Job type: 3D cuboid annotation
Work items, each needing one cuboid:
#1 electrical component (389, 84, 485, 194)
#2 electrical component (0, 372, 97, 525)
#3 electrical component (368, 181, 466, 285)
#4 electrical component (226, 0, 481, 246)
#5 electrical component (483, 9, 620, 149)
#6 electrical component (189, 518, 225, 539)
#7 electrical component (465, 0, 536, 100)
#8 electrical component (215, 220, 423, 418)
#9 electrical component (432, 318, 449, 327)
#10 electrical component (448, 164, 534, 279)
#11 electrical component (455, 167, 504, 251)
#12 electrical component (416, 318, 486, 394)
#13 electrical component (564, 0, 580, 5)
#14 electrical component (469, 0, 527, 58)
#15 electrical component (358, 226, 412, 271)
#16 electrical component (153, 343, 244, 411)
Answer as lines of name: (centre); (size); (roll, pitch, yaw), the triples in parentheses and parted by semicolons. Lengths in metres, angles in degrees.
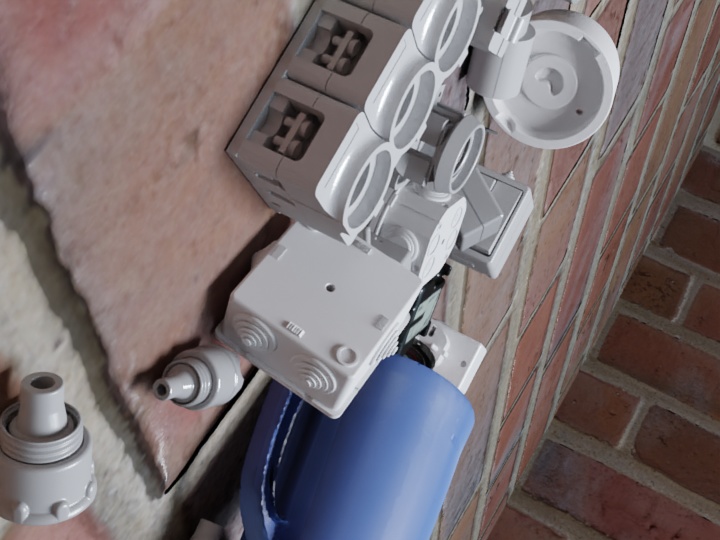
electrical component: (0.050, -0.087, 0.742); (0.058, 0.057, 0.078); (-31, 144, -60)
electrical component: (-0.136, 0.074, 0.459); (0.048, 0.048, 0.062); (-37, 142, -56)
electrical component: (0.040, -0.031, 0.805); (0.080, 0.051, 0.080); (-54, 160, -29)
electrical component: (0.003, -0.098, 0.583); (0.150, 0.062, 0.089); (-61, 163, -9)
electrical component: (0.160, -0.160, 0.880); (0.060, 0.108, 0.108); (-50, 159, -53)
electrical component: (-0.110, 0.196, 0.709); (0.048, 0.048, 0.062); (65, 46, -68)
electrical component: (0.109, -0.175, 0.812); (0.043, 0.043, 0.081); (-46, 155, -45)
electrical component: (-0.022, 0.022, 0.624); (0.099, 0.100, 0.048); (-52, 172, -34)
electrical component: (0.073, 0.071, 1.058); (0.043, 0.043, 0.062); (-63, 164, -1)
electrical component: (0.114, -0.051, 0.971); (0.096, 0.062, 0.061); (-62, 163, -7)
electrical component: (0.072, -0.040, 0.883); (0.076, 0.047, 0.083); (-28, 172, 0)
electrical component: (0.061, 0.068, 0.953); (0.047, 0.083, 0.076); (-62, 163, -5)
electrical component: (0.159, -0.244, 0.849); (0.055, 0.047, 0.055); (-54, 160, -29)
electrical component: (0.084, -0.200, 0.670); (0.121, 0.063, 0.079); (-67, 162, 11)
electrical component: (0.000, 0.000, 0.739); (0.065, 0.047, 0.076); (-54, 160, -29)
electrical component: (-0.091, 0.060, 0.585); (0.061, 0.035, 0.035); (-10, 124, -66)
